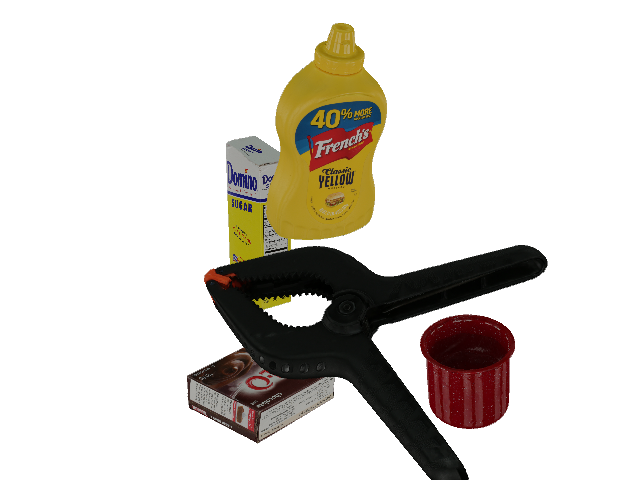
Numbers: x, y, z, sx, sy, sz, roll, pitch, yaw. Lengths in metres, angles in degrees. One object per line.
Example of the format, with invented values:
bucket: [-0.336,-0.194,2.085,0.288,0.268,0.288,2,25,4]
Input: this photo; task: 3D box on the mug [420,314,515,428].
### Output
mug: [0.153,0.128,1.080,0.093,0.081,0.117,9,35,22]

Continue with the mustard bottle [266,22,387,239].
mustard bottle: [0.008,-0.094,0.911,0.096,0.192,0.058,-8,37,-21]

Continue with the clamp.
clamp: [0.028,0.045,0.661,0.210,0.164,0.036,19,-32,26]

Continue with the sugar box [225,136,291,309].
sugar box: [-0.071,-0.021,1.210,0.048,0.176,0.093,-15,28,-25]

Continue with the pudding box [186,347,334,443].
pudding box: [-0.054,0.136,0.989,0.090,0.039,0.113,19,29,34]
